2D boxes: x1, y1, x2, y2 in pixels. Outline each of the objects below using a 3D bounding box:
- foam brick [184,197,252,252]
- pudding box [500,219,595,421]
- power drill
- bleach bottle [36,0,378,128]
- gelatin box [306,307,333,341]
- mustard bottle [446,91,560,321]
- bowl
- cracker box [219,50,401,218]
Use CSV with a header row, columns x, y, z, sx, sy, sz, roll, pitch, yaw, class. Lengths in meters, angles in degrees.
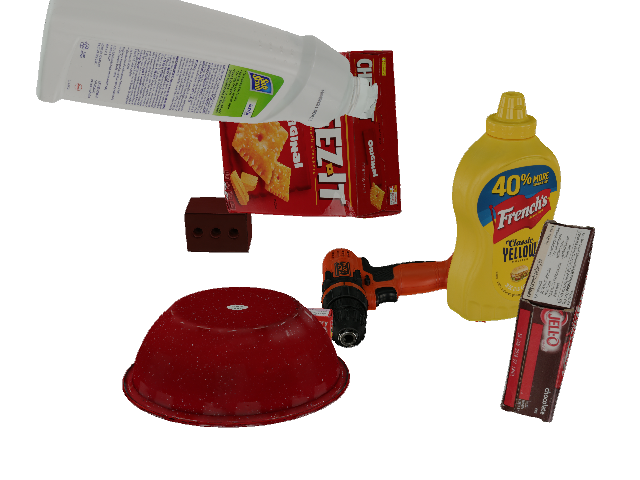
x,y,z,sx,sy,sz,roll,pitch,yaw,class
-0.125,-0.020,1.310,0.078,0.053,0.051,0,27,4,foam brick
0.153,0.051,0.714,0.039,0.090,0.113,12,32,13,pudding box
0.094,0.061,1.222,0.187,0.057,0.184,-1,28,-2,power drill
-0.082,-0.128,0.811,0.250,0.068,0.103,11,-33,-13,bleach bottle
-0.034,0.101,1.016,0.089,0.073,0.030,3,13,5,gelatin box
0.157,-0.030,0.902,0.096,0.192,0.058,-9,23,-21,mustard bottle
-0.059,0.072,0.750,0.162,0.055,0.162,0,16,0,bowl
-0.018,-0.108,1.115,0.071,0.164,0.214,-10,10,-41,cracker box
